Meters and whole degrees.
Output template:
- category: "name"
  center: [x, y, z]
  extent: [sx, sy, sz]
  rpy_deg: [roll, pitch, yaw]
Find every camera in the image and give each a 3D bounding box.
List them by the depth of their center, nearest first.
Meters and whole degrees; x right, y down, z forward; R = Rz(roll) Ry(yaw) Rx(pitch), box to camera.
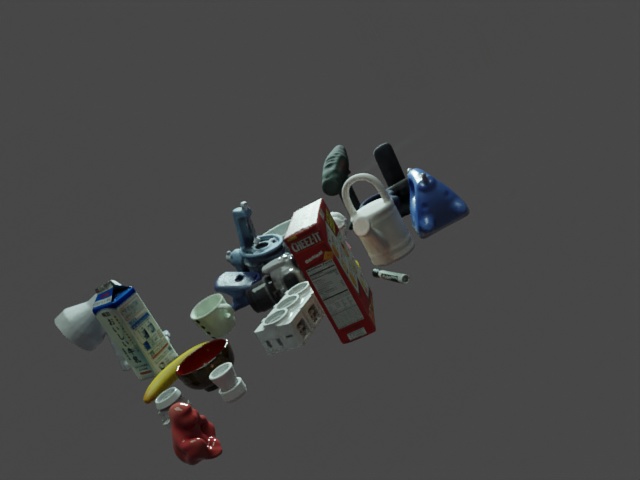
- category: "camera"
  center: [-0.102, 0.097, 1.306]
  extent: [0.137, 0.101, 0.143]
  rpy_deg: [-28, 15, 2]

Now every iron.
- category: "iron"
  center: [0.232, -0.102, 1.272]
  extent: [0.118, 0.141, 0.258]
  rpy_deg: [-28, 15, 3]

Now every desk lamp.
- category: "desk lamp"
  center: [-0.519, 0.221, 1.440]
  extent: [0.203, 0.214, 0.117]
  rpy_deg: [-32, 15, -10]

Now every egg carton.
- category: "egg carton"
  center: [0.005, -0.018, 1.556]
  extent: [0.150, 0.069, 0.107]
  rpy_deg: [-26, 15, 13]

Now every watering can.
- category: "watering can"
  center: [0.115, -0.048, 1.202]
  extent: [0.101, 0.194, 0.173]
  rpy_deg: [-28, 15, 5]

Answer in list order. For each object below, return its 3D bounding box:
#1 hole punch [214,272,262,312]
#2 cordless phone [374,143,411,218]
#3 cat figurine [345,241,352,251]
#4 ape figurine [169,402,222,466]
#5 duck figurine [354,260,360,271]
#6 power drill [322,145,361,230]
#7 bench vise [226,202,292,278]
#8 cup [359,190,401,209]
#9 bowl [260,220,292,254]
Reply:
- category: "hole punch"
  center: [-0.199, 0.116, 1.442]
  extent: [0.101, 0.091, 0.108]
  rpy_deg: [-25, 15, 14]
- category: "cordless phone"
  center: [0.159, -0.139, 1.446]
  extent: [0.148, 0.185, 0.094]
  rpy_deg: [-32, 15, -12]
- category: "cat figurine"
  center: [0.013, 0.005, 1.368]
  extent: [0.067, 0.118, 0.128]
  rpy_deg: [-22, 16, 24]
- category: "ape figurine"
  center: [-0.194, 0.284, 0.857]
  extent: [0.076, 0.092, 0.078]
  rpy_deg: [-23, 16, 22]
- category: "duck figurine"
  center: [0.036, 0.045, 1.250]
  extent: [0.077, 0.086, 0.104]
  rpy_deg: [-31, 15, -9]
- category: "power drill"
  center: [0.073, -0.143, 1.576]
  extent: [0.075, 0.208, 0.230]
  rpy_deg: [-23, 16, 21]
- category: "bench vise"
  center: [-0.194, 0.014, 1.521]
  extent: [0.207, 0.220, 0.121]
  rpy_deg: [-22, 16, 24]
- category: "cup"
  center: [0.161, -0.060, 1.357]
  extent: [0.092, 0.095, 0.117]
  rpy_deg: [-38, 17, -32]
- category: "bowl"
  center: [-0.113, 0.009, 1.678]
  extent: [0.167, 0.075, 0.167]
  rpy_deg: [-27, 15, 8]
